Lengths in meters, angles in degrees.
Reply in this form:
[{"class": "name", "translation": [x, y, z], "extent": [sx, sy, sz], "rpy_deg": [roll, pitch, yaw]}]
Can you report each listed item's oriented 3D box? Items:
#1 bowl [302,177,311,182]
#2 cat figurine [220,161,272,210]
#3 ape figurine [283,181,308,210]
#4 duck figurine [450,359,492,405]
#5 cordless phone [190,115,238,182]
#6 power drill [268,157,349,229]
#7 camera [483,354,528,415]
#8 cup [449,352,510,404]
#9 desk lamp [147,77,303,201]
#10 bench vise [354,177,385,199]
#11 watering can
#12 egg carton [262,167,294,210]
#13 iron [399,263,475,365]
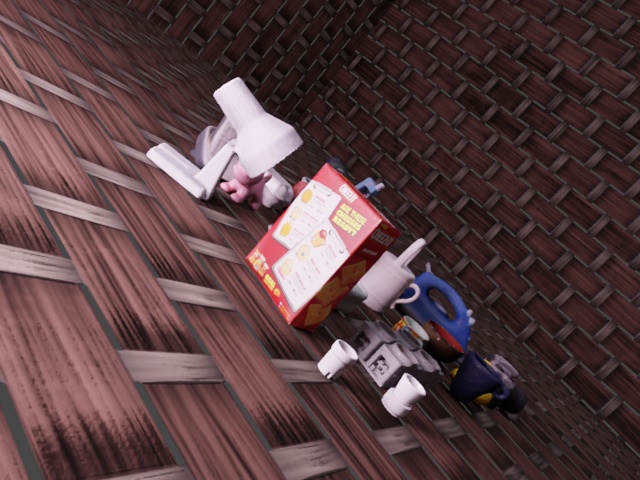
[{"class": "bowl", "translation": [-0.007, -0.107, 1.697], "extent": [0.168, 0.074, 0.167], "rpy_deg": [40, 11, -9]}, {"class": "cat figurine", "translation": [-0.146, -0.134, 1.224], "extent": [0.067, 0.117, 0.128], "rpy_deg": [46, 12, 23]}, {"class": "ape figurine", "translation": [-0.063, -0.116, 1.499], "extent": [0.076, 0.092, 0.078], "rpy_deg": [44, 11, 14]}, {"class": "duck figurine", "translation": [0.361, 0.315, 1.306], "extent": [0.078, 0.086, 0.104], "rpy_deg": [28, 17, -50]}, {"class": "cordless phone", "translation": [-0.179, -0.217, 1.252], "extent": [0.148, 0.185, 0.094], "rpy_deg": [27, 18, -52]}, {"class": "power drill", "translation": [-0.017, -0.074, 1.194], "extent": [0.076, 0.208, 0.229], "rpy_deg": [38, 12, -16]}, {"class": "camera", "translation": [0.445, 0.357, 1.395], "extent": [0.137, 0.100, 0.143], "rpy_deg": [42, 11, 4]}, {"class": "cup", "translation": [0.329, 0.308, 1.205], "extent": [0.117, 0.095, 0.092], "rpy_deg": [45, 12, 16]}, {"class": "desk lamp", "translation": [-0.168, -0.175, 1.056], "extent": [0.203, 0.213, 0.118], "rpy_deg": [39, 11, -12]}, {"class": "bench vise", "translation": [0.056, -0.100, 1.510], "extent": [0.207, 0.219, 0.122], "rpy_deg": [46, 12, 20]}, {"class": "watering can", "translation": [0.166, 0.064, 1.324], "extent": [0.173, 0.194, 0.101], "rpy_deg": [40, 11, -7]}, {"class": "egg carton", "translation": [-0.134, -0.140, 1.409], "extent": [0.150, 0.069, 0.107], "rpy_deg": [44, 11, 11]}, {"class": "iron", "translation": [0.322, 0.188, 1.514], "extent": [0.258, 0.141, 0.119], "rpy_deg": [45, 11, 15]}]
